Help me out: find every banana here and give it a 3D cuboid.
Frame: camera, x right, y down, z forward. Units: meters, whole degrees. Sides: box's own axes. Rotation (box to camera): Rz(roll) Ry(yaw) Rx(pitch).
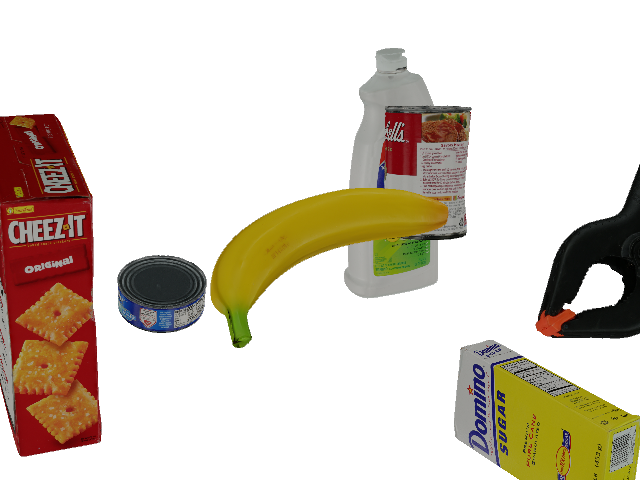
[{"bbox_3d":[-0.003,0.003,0.679,0.197,0.070,0.037,-30,-18,-35],"label":"banana"}]

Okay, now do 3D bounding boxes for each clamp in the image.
[{"bbox_3d":[0.221,0.016,0.707,0.120,0.171,0.039,43,-11,14],"label":"clamp"}]

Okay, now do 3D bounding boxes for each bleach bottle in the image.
[{"bbox_3d":[0.070,-0.071,1.103,0.102,0.251,0.068,-10,23,-15],"label":"bleach bottle"}]

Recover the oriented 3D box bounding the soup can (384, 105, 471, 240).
[{"bbox_3d":[0.085,-0.055,0.849,0.068,0.102,0.068,0,9,0],"label":"soup can"}]

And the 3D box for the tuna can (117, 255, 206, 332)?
[{"bbox_3d":[-0.155,0.052,1.041,0.086,0.034,0.086,5,33,-4],"label":"tuna can"}]

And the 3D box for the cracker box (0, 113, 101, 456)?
[{"bbox_3d":[-0.217,0.030,0.824,0.072,0.214,0.164,-7,30,-21],"label":"cracker box"}]

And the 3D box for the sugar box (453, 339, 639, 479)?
[{"bbox_3d":[0.185,0.159,0.901,0.048,0.093,0.176,-11,22,-34],"label":"sugar box"}]
